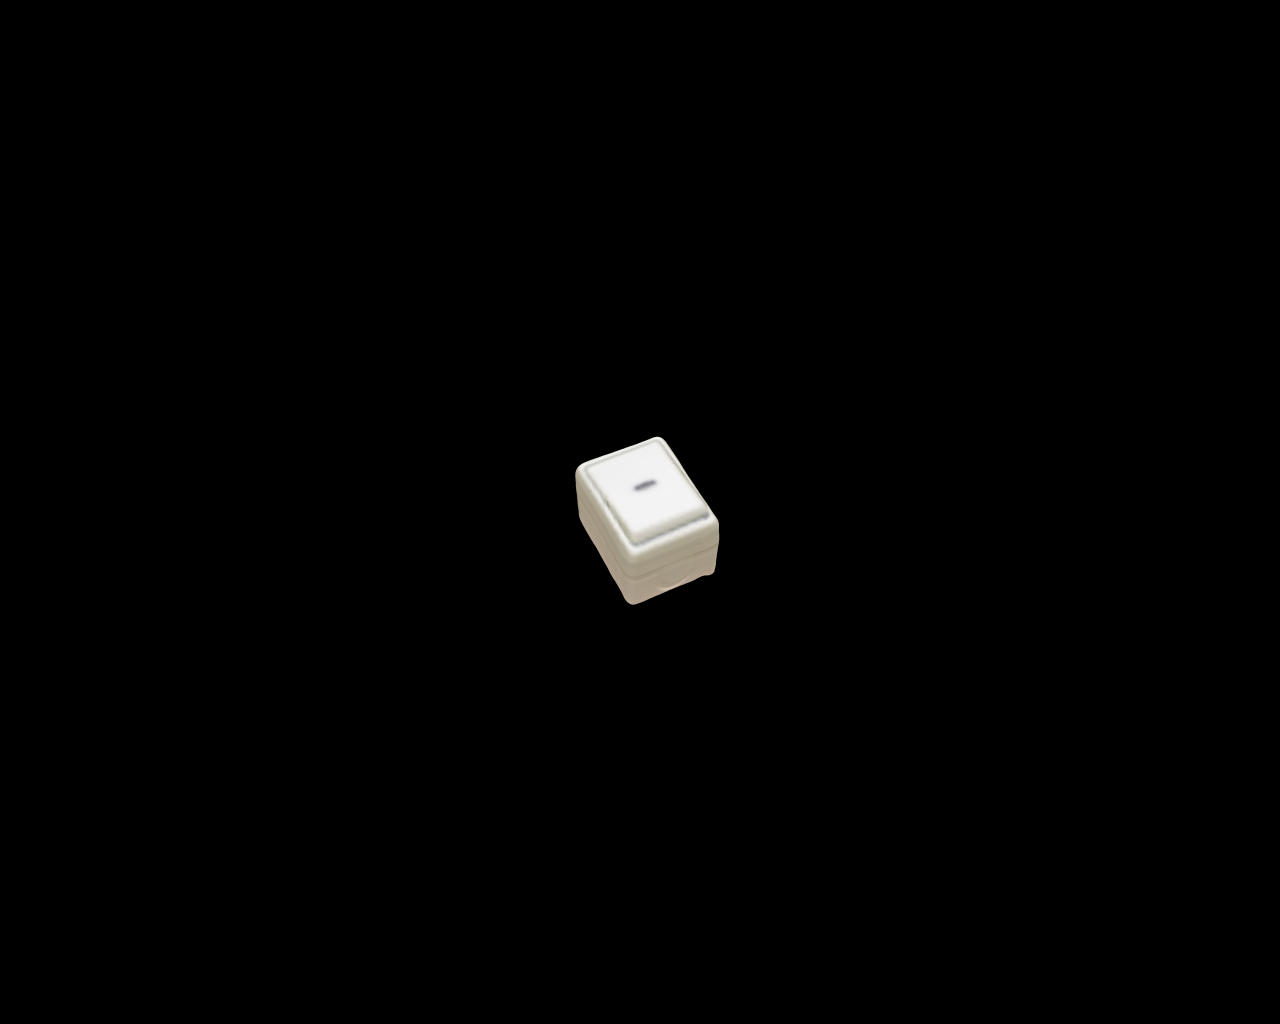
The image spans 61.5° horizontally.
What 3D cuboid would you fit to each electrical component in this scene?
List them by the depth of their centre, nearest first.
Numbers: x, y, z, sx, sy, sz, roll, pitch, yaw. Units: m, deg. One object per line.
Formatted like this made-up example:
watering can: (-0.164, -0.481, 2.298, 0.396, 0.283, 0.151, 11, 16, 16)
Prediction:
electrical component: (0.001, -0.003, 0.650, 0.062, 0.096, 0.061, -21, -36, -16)
